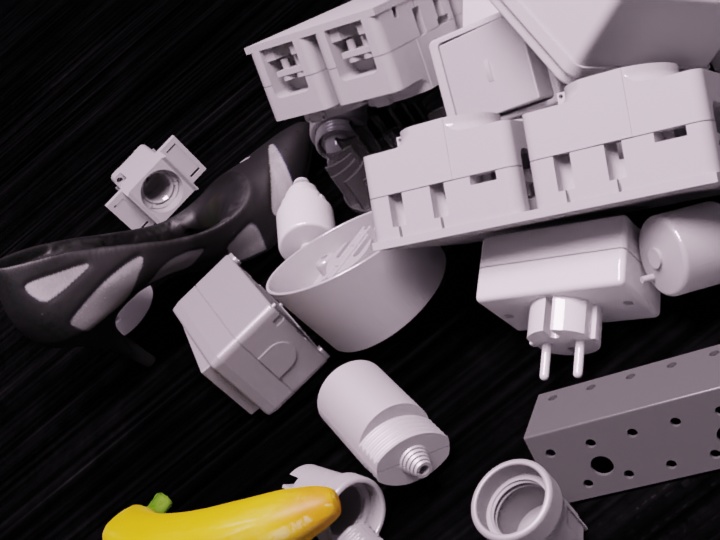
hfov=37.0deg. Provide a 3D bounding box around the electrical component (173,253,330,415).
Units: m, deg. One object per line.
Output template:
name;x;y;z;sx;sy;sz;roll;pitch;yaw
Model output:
electrical component;-0.076;0.040;0.687;0.061;0.061;0.096;-44;37;-2

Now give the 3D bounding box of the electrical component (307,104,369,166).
electrical component;-0.016;-0.099;0.785;0.048;0.048;0.062;-23;47;24

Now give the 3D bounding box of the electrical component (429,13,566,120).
electrical component;0.085;-0.117;0.635;0.096;0.061;0.061;-14;1;43

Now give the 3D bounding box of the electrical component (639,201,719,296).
electrical component;0.173;-0.014;0.521;0.078;0.040;0.040;-14;34;-15

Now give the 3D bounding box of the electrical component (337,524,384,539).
electrical component;0.010;0.155;0.511;0.043;0.043;0.081;-48;37;-6

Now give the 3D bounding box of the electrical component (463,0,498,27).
electrical component;0.143;-0.167;0.669;0.150;0.062;0.089;-2;87;42

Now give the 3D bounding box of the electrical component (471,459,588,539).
electrical component;0.078;0.114;0.486;0.040;0.046;0.040;-25;40;23

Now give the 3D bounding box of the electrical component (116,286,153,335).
electrical component;-0.196;0.019;0.829;0.055;0.047;0.055;-25;40;23

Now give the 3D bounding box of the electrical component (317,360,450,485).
electrical component;0.014;0.086;0.575;0.043;0.043;0.081;-45;37;-3

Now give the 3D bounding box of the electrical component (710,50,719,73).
electrical component;0.242;-0.146;0.590;0.100;0.048;0.099;0;54;42

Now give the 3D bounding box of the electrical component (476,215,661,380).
electrical component;0.106;0.020;0.554;0.083;0.047;0.075;-9;62;37

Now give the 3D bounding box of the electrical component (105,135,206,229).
electrical component;-0.176;-0.074;0.907;0.081;0.042;0.064;-47;36;-6

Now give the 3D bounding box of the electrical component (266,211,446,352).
electrical component;0.000;0.000;0.649;0.099;0.064;0.099;-33;25;18

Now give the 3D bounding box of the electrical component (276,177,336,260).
electrical component;-0.038;-0.036;0.745;0.040;0.040;0.078;-30;38;17

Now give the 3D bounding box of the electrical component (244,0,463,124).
electrical component;0.026;-0.160;0.736;0.105;0.060;0.186;-7;21;38

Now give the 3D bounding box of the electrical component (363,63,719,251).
electrical component;0.107;-0.057;0.566;0.186;0.105;0.060;-11;87;35

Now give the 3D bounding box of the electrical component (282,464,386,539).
electrical component;-0.016;0.124;0.569;0.046;0.040;0.040;7;59;52

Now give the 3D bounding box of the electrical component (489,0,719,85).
electrical component;0.126;-0.150;0.560;0.108;0.109;0.056;57;137;30
